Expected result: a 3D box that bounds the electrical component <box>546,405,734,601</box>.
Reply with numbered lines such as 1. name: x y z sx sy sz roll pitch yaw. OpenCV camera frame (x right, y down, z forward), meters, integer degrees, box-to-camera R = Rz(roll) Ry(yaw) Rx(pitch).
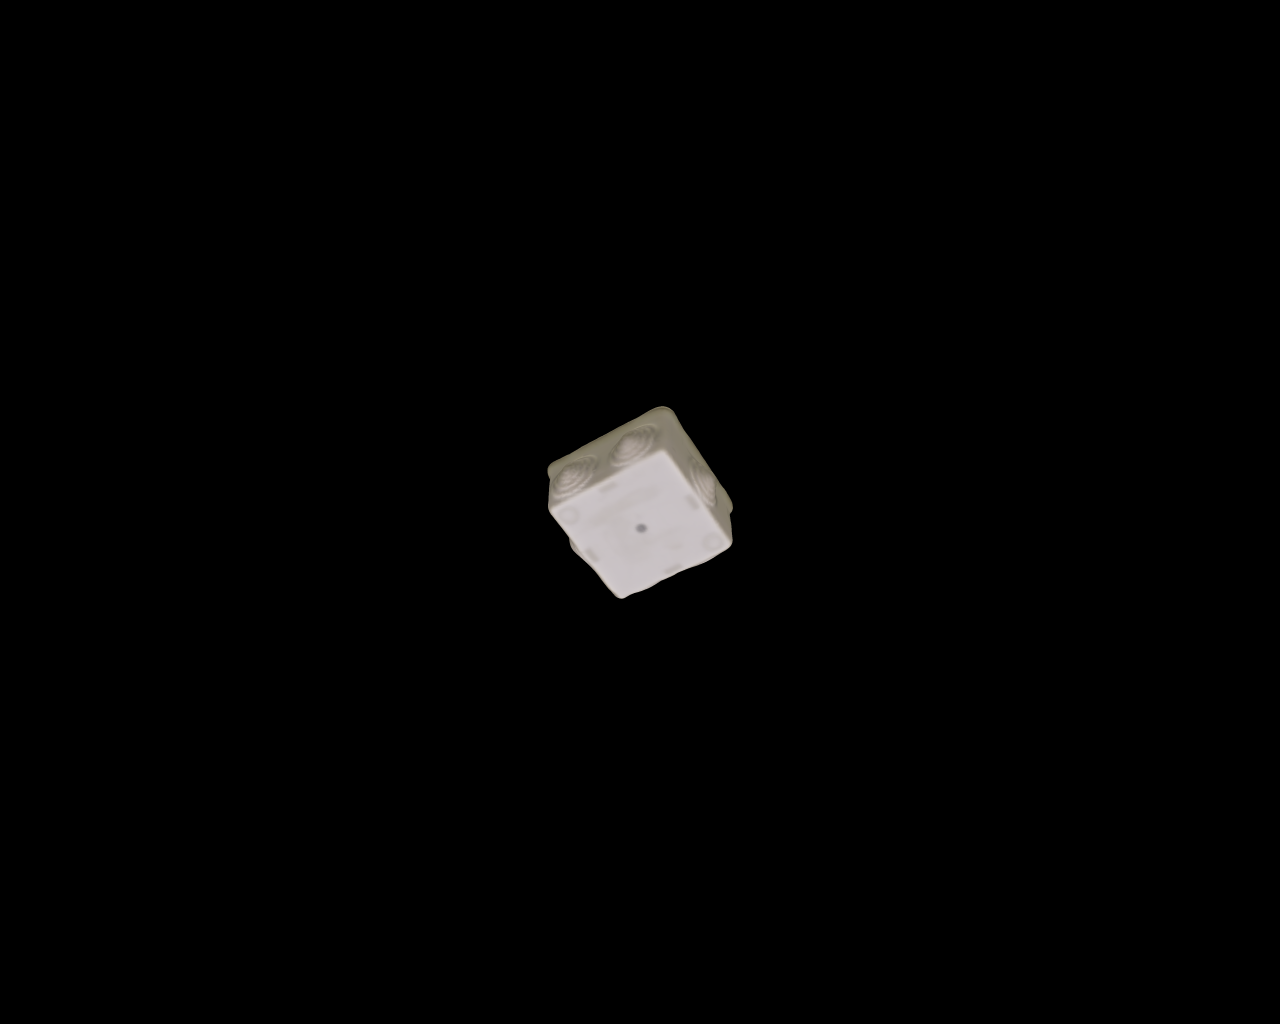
1. electrical component: 0.001 -0.003 0.650 0.099 0.099 0.048 -26 30 17
